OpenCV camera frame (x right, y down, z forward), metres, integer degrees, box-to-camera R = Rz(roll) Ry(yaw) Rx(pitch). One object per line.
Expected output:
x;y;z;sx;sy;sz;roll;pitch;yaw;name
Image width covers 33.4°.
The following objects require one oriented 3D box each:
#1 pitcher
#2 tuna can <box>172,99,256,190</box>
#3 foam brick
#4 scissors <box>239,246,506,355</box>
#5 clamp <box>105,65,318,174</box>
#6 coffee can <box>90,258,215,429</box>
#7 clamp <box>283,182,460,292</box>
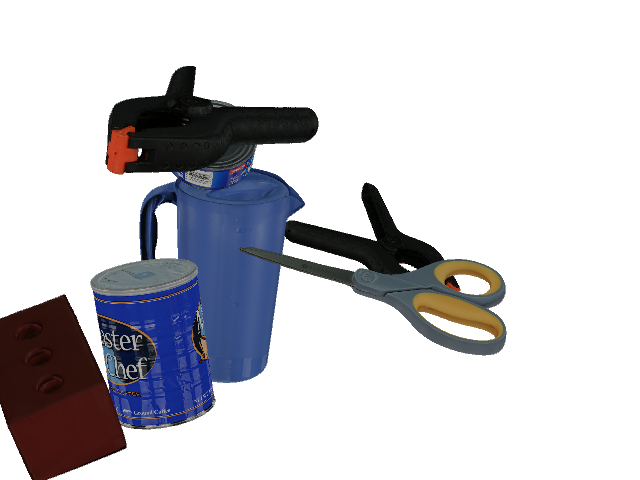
-0.119;0.040;1.261;0.149;0.243;0.144;21;26;33;pitcher
-0.102;-0.088;0.989;0.086;0.086;0.034;0;-36;-13;tuna can
-0.144;0.079;0.569;0.053;0.051;0.078;-22;42;-17;foam brick
0.049;0.024;0.786;0.202;0.016;0.096;26;43;19;scissors
-0.094;-0.084;0.725;0.120;0.039;0.171;21;24;31;clamp
-0.162;0.098;1.039;0.103;0.140;0.103;-6;14;1;coffee can
0.069;0.014;1.247;0.164;0.036;0.210;-21;51;-39;clamp
